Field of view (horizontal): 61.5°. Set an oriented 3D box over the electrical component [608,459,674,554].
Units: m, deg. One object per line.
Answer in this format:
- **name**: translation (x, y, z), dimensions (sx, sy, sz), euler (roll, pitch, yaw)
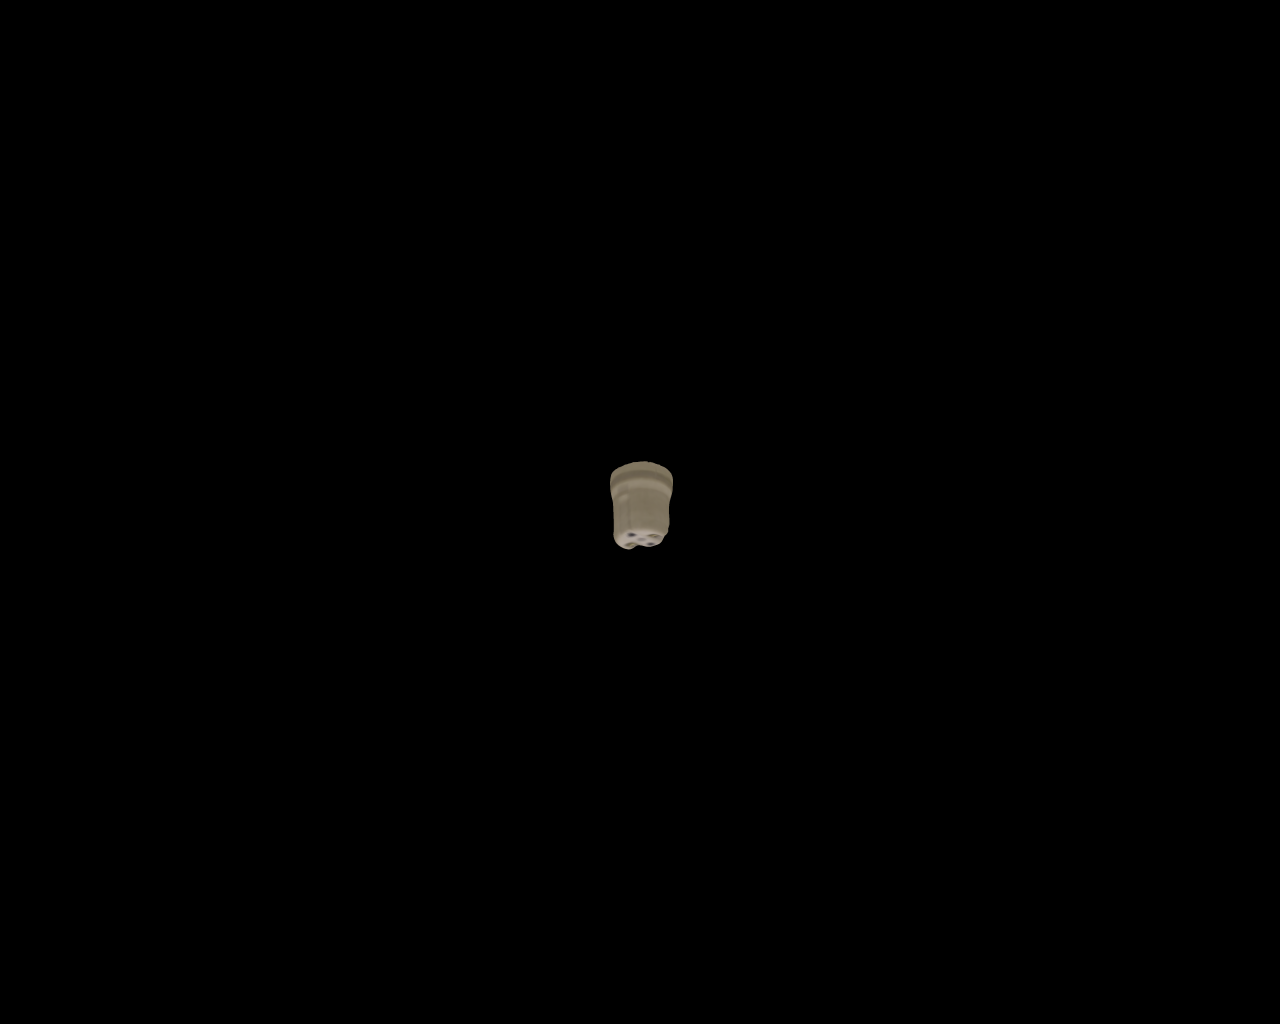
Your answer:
- **electrical component**: translation (0.001, -0.003, 0.650), dimensions (0.040, 0.046, 0.040), euler (0, -30, 0)
